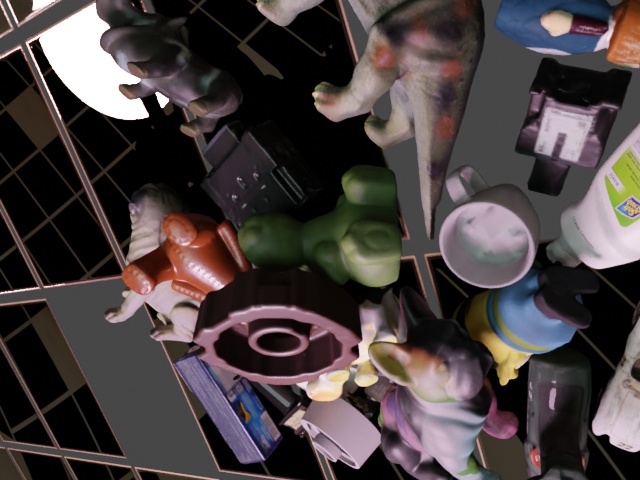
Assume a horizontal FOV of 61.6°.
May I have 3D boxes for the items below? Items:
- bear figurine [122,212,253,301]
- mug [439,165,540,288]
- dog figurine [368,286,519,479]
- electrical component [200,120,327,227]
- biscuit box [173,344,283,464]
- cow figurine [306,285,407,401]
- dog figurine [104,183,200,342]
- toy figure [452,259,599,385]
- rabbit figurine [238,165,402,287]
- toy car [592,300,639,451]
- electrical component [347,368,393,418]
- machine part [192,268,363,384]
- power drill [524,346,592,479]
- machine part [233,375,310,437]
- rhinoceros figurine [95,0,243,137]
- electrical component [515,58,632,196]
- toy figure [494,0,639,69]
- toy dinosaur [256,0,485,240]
[{"bbox_3d":[-0.118,0.061,0.661,0.120,0.132,0.196,-44,87,15],"label":"bear figurine"},{"bbox_3d":[0.159,-0.022,0.510,0.081,0.107,0.109,-38,87,34],"label":"mug"},{"bbox_3d":[0.105,0.152,0.557,0.192,0.108,0.219,-6,126,49],"label":"dog figurine"},{"bbox_3d":[-0.077,-0.075,0.647,0.134,0.058,0.115,49,125,-1],"label":"electrical component"},{"bbox_3d":[-0.140,0.251,0.839,0.063,0.059,0.202,-25,99,35],"label":"biscuit box"},{"bbox_3d":[0.036,0.128,0.659,0.068,0.098,0.167,23,129,-34],"label":"cow figurine"},{"bbox_3d":[-0.196,0.031,0.750,0.172,0.121,0.190,18,107,-18],"label":"dog figurine"},{"bbox_3d":[0.193,0.073,0.527,0.089,0.082,0.180,47,159,16],"label":"toy figure"},{"bbox_3d":[-0.001,-0.002,0.594,0.170,0.121,0.159,-1,154,3],"label":"rabbit figurine"},{"bbox_3d":[0.327,0.131,0.522,0.074,0.056,0.201,17,120,21],"label":"toy car"},{"bbox_3d":[0.085,0.194,0.694,0.078,0.045,0.102,39,126,9],"label":"electrical component"},{"bbox_3d":[-0.043,0.095,0.577,0.179,0.056,0.179,0,143,0],"label":"machine part"},{"bbox_3d":[0.240,0.239,0.532,0.086,0.207,0.231,3,103,27],"label":"power drill"},{"bbox_3d":[-0.064,0.234,0.803,0.139,0.039,0.084,37,134,7],"label":"machine part"},{"bbox_3d":[-0.174,-0.205,0.608,0.190,0.112,0.073,38,155,-8],"label":"rhinoceros figurine"},{"bbox_3d":[0.216,-0.094,0.474,0.075,0.048,0.119,17,150,24],"label":"electrical component"},{"bbox_3d":[0.222,-0.172,0.430,0.155,0.064,0.057,21,158,14],"label":"toy figure"},{"bbox_3d":[0.068,-0.206,0.472,0.192,0.131,0.404,-28,104,36],"label":"toy dinosaur"}]
